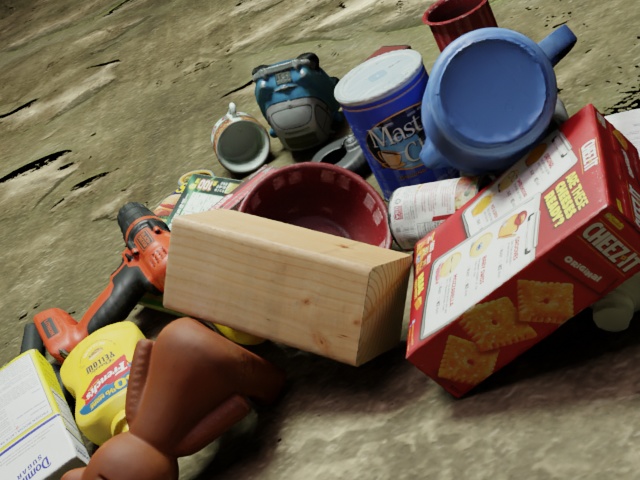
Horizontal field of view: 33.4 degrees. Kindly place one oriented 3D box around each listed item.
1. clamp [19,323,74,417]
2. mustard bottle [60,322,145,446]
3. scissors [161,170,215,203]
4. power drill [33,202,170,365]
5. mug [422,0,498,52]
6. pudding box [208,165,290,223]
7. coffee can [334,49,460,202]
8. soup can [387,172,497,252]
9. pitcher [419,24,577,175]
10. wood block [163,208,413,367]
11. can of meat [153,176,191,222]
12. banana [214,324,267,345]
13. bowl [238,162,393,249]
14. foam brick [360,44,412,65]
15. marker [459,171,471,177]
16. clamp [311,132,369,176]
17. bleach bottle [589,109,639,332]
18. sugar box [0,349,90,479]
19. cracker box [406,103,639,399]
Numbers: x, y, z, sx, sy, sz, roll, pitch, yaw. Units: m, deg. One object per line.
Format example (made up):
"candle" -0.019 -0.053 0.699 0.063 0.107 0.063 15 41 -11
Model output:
"clamp" -0.341 0.173 1.180 0.164 0.036 0.210 -40 33 -21
"mustard bottle" -0.200 0.155 1.065 0.096 0.058 0.192 -34 29 -7
"scissors" -0.143 -0.058 1.409 0.096 0.016 0.202 -42 31 -20
"power drill" -0.239 0.050 1.214 0.187 0.057 0.185 -47 34 0
"mug" 0.187 -0.276 1.406 0.093 0.081 0.117 -33 29 -9
"pudding box" -0.059 -0.011 1.153 0.090 0.113 0.039 -40 27 -22
"coffee can" 0.090 -0.124 1.179 0.103 0.140 0.103 -21 29 12
"soup can" 0.127 -0.026 1.063 0.102 0.068 0.068 -8 34 34
"pitcher" 0.165 -0.135 0.996 0.145 0.149 0.242 6 3 7
"wood block" -0.032 0.038 0.980 0.206 0.090 0.090 14 13 27
"can of meat" -0.159 -0.030 1.336 0.102 0.057 0.083 9 48 49
"banana" -0.096 0.065 1.115 0.037 0.070 0.198 -13 34 -23
"bowl" -0.007 0.001 1.101 0.162 0.055 0.162 1 62 -3
"foam brick" 0.098 -0.206 1.375 0.053 0.078 0.051 -43 30 -28
"marker" 0.180 -0.107 1.201 0.020 0.020 0.121 -10 33 30
"clamp" 0.046 -0.116 1.313 0.171 0.039 0.120 -30 27 -3
"bleach bottle" 0.260 -0.016 0.937 0.103 0.068 0.250 -15 34 32
"sugar box" -0.290 0.194 1.056 0.093 0.048 0.176 -35 44 -4
"cracker box" 0.170 0.010 0.886 0.214 0.072 0.164 -41 20 30
